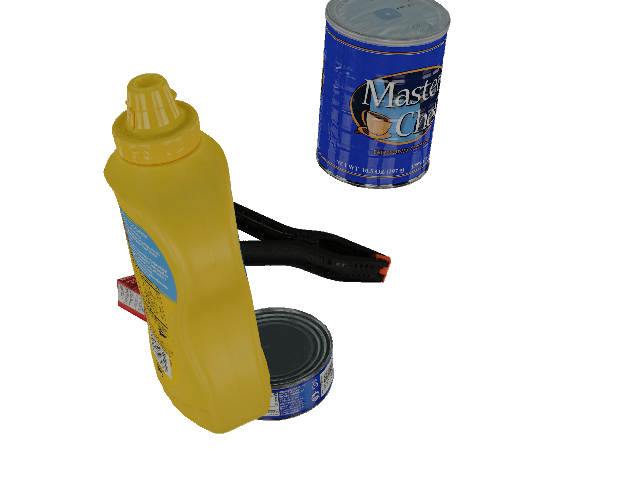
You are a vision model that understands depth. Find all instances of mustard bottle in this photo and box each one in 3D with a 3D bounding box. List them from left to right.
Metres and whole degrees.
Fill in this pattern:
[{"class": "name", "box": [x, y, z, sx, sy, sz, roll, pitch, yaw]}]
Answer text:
[{"class": "mustard bottle", "box": [-0.070, 0.003, 0.545, 0.058, 0.191, 0.096, -21, 39, -17]}]

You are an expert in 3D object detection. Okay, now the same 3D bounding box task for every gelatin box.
[{"class": "gelatin box", "box": [-0.129, 0.048, 0.974, 0.089, 0.030, 0.073, -15, 26, -39]}]

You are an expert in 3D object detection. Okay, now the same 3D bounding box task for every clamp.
[{"class": "clamp", "box": [-0.024, 0.012, 1.164, 0.210, 0.036, 0.164, 16, 19, -6]}]

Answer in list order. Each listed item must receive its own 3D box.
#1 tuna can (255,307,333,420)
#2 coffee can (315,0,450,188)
[{"class": "tuna can", "box": [-0.033, 0.086, 0.751, 0.086, 0.034, 0.086, -3, 35, 2]}, {"class": "coffee can", "box": [0.051, -0.130, 0.911, 0.103, 0.140, 0.103, 3, 36, -2]}]
